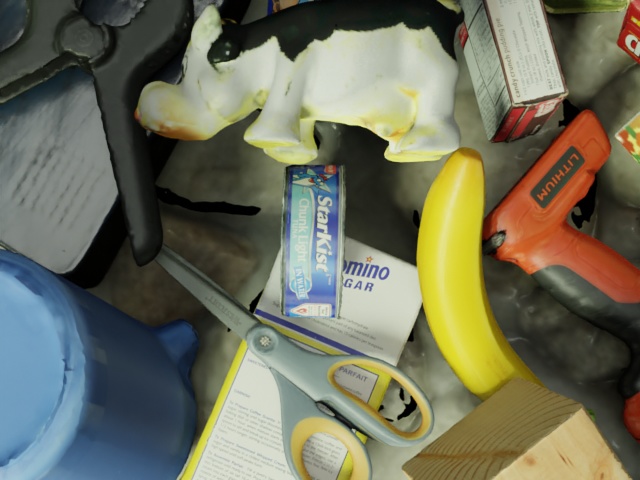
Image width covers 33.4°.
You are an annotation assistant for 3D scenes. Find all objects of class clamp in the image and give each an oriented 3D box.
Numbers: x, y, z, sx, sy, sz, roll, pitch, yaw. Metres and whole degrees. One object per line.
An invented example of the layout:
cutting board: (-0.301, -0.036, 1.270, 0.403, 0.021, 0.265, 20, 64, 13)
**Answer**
clamp: (-0.122, -0.098, 0.596, 0.164, 0.036, 0.210, 30, 82, 0)

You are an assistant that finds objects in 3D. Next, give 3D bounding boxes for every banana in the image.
banana: (0.095, 0.038, 0.623, 0.070, 0.037, 0.197, -23, 114, 12)

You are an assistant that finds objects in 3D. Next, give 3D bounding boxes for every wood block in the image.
wood block: (0.146, 0.189, 0.583, 0.090, 0.091, 0.206, -36, 98, -7)

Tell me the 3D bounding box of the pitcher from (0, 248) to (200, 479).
pitcher: (-0.151, 0.088, 0.540, 0.145, 0.243, 0.149, 7, 76, 3)

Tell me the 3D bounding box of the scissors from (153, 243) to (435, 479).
scissors: (-0.033, 0.079, 0.609, 0.202, 0.016, 0.096, 25, 80, 0)

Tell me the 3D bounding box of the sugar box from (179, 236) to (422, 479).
sugar box: (-0.008, 0.084, 0.643, 0.093, 0.048, 0.176, 24, 78, 2)

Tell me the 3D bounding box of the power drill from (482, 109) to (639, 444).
power drill: (0.205, 0.010, 0.650, 0.188, 0.057, 0.184, 43, 77, 6)

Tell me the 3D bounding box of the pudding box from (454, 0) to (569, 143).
pudding box: (0.113, -0.124, 0.651, 0.039, 0.090, 0.113, -15, 82, -3)

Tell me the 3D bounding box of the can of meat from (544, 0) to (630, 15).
can of meat: (0.178, -0.188, 0.656, 0.084, 0.102, 0.057, -42, 111, -9)

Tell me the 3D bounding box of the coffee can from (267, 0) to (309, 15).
coffee can: (0.020, -0.146, 0.632, 0.103, 0.103, 0.140, 5, 95, 0)

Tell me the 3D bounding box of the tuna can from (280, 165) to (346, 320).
tuna can: (-0.004, 0.001, 0.591, 0.033, 0.086, 0.086, 2, 82, 0)

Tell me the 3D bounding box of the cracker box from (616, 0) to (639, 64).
cracker box: (0.320, -0.151, 0.659, 0.213, 0.072, 0.164, -42, 74, -5)
